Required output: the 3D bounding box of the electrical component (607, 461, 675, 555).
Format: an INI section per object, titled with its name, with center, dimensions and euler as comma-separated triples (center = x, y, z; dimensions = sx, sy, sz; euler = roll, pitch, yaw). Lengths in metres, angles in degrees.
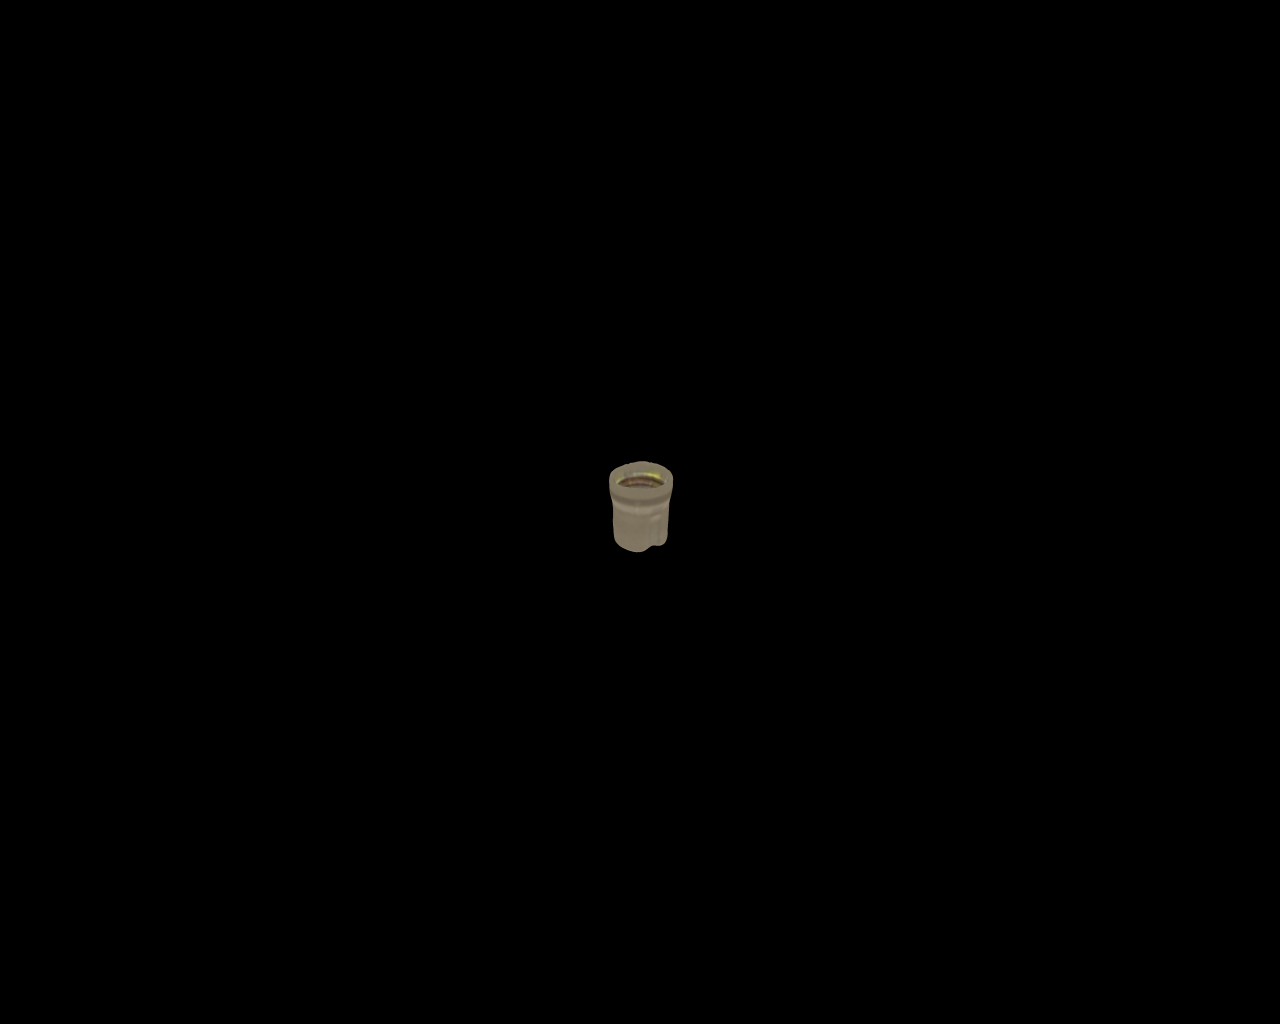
[electrical component]
center = 0.001, -0.003, 0.650
dimensions = 0.040, 0.046, 0.040
euler = 0, 27, 0
